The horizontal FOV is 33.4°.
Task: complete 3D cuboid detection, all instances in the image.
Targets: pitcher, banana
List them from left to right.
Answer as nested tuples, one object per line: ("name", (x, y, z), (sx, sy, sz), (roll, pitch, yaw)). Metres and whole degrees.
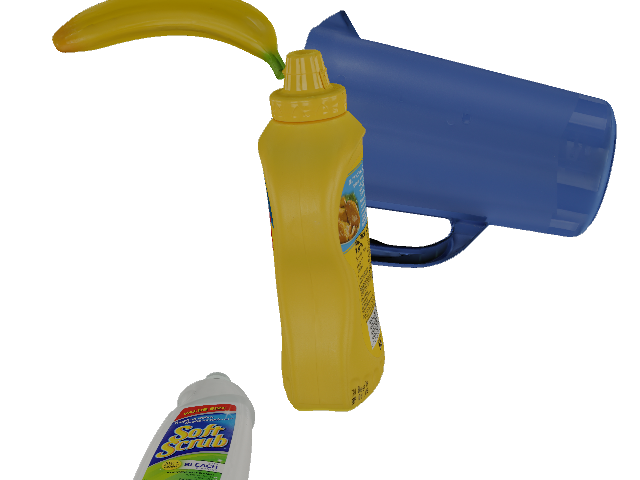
("banana", (-0.122, -0.180, 0.895), (0.198, 0.069, 0.037), (6, -34, -1))
("pitcher", (0.091, -0.066, 0.818), (0.243, 0.149, 0.145), (12, 39, 2))

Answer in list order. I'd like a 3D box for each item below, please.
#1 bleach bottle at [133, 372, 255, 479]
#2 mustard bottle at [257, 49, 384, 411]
("bleach bottle", (-0.113, 0.191, 0.949), (0.102, 0.068, 0.251), (-1, 23, 1))
("mustard bottle", (0.000, -0.009, 0.590), (0.058, 0.192, 0.096), (-1, 21, 13))
